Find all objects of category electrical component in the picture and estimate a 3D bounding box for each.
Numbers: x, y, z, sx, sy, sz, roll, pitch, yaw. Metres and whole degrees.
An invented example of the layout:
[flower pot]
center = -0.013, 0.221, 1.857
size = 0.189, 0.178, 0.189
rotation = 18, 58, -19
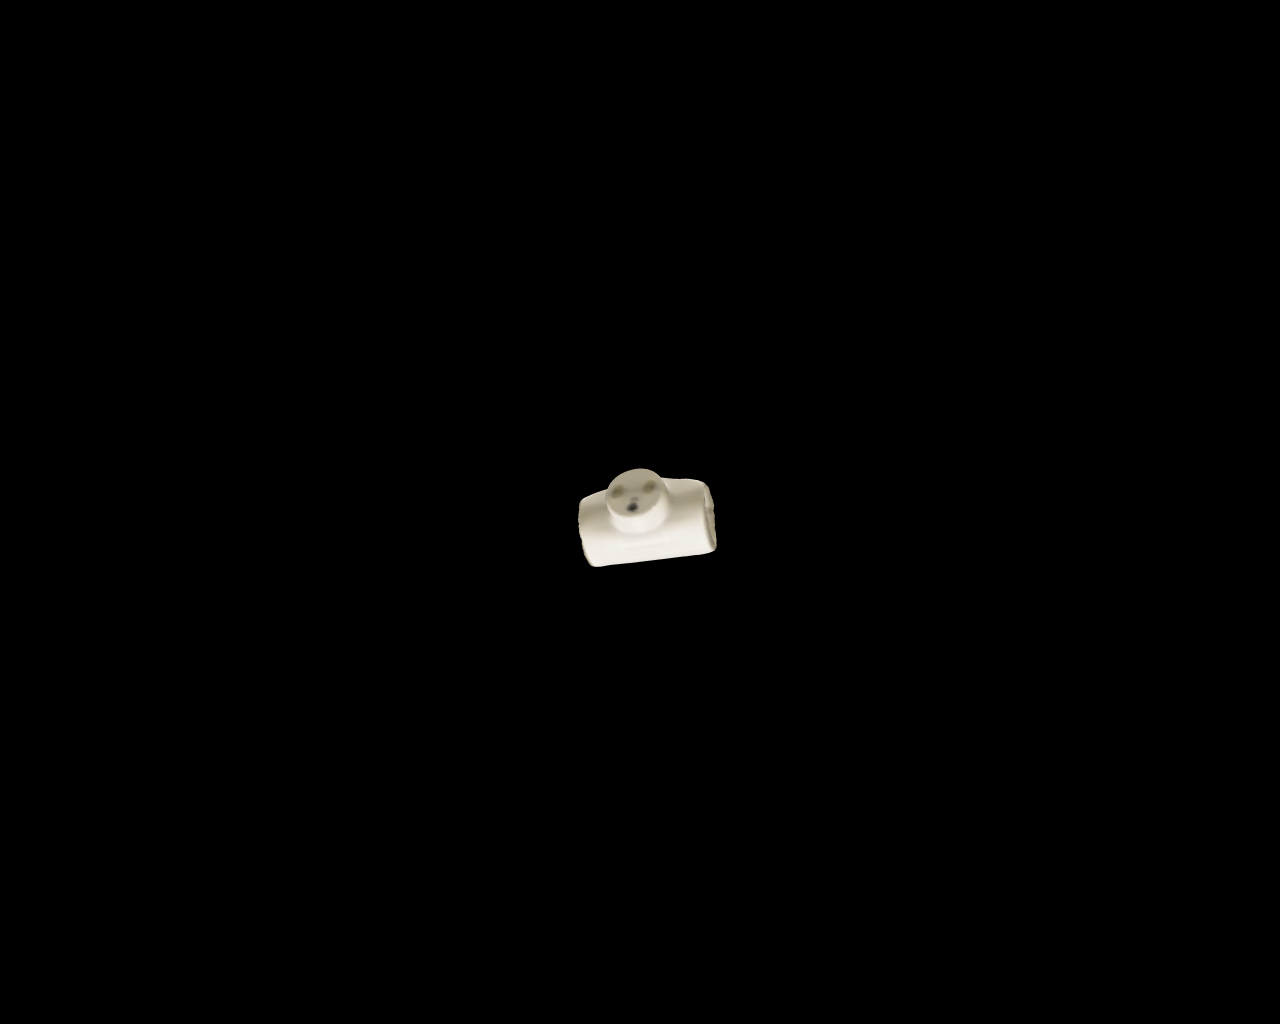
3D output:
[electrical component]
center = 0.001, -0.003, 0.650
size = 0.077, 0.043, 0.079
rotation = -8, -35, 11
